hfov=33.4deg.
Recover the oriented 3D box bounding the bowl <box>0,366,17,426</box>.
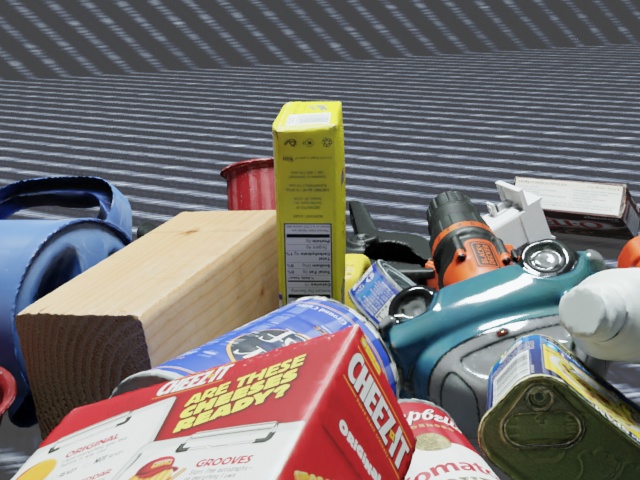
[{"bbox_3d":[-0.259,0.121,0.630,0.162,0.055,0.162,-2,16,0],"label":"bowl"}]

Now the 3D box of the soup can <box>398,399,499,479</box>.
[{"bbox_3d":[0.056,0.131,0.533,0.068,0.068,0.102,-6,17,-12],"label":"soup can"}]

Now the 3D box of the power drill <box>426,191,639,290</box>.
[{"bbox_3d":[0.179,0.023,0.817,0.187,0.057,0.184,3,33,-8],"label":"power drill"}]

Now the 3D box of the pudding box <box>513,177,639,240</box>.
[{"bbox_3d":[0.256,-0.031,1.068,0.114,0.039,0.090,4,-11,27],"label":"pudding box"}]

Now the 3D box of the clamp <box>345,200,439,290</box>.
[{"bbox_3d":[0.044,0.009,1.009,0.210,0.036,0.164,13,31,41],"label":"clamp"}]

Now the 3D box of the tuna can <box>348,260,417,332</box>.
[{"bbox_3d":[0.063,0.054,0.777,0.086,0.034,0.086,40,9,-7],"label":"tuna can"}]

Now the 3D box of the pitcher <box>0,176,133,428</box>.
[{"bbox_3d":[-0.251,0.035,0.787,0.243,0.145,0.149,4,19,31],"label":"pitcher"}]

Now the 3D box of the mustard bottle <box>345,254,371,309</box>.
[{"bbox_3d":[-0.056,0.040,0.882,0.192,0.058,0.096,1,6,10],"label":"mustard bottle"}]

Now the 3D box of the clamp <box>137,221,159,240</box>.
[{"bbox_3d":[-0.118,0.006,1.040,0.120,0.039,0.171,-17,23,-4],"label":"clamp"}]

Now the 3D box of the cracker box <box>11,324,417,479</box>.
[{"bbox_3d":[-0.068,0.132,0.397,0.164,0.072,0.213,-19,19,27],"label":"cracker box"}]

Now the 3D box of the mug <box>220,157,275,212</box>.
[{"bbox_3d":[-0.032,-0.022,0.953,0.093,0.081,0.117,-11,-12,38],"label":"mug"}]

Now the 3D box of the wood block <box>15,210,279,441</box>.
[{"bbox_3d":[-0.098,0.052,0.715,0.091,0.090,0.205,0,18,23],"label":"wood block"}]

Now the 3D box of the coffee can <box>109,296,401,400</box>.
[{"bbox_3d":[-0.035,0.099,0.592,0.103,0.103,0.140,9,19,35],"label":"coffee can"}]

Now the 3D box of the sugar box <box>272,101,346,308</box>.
[{"bbox_3d":[-0.004,0.001,0.720,0.048,0.176,0.093,-2,17,5],"label":"sugar box"}]

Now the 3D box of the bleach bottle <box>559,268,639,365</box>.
[{"bbox_3d":[0.222,0.049,0.646,0.250,0.068,0.103,6,-13,-42],"label":"bleach bottle"}]

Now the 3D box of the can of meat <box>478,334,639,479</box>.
[{"bbox_3d":[0.136,0.103,0.575,0.102,0.057,0.084,39,17,-1],"label":"can of meat"}]
